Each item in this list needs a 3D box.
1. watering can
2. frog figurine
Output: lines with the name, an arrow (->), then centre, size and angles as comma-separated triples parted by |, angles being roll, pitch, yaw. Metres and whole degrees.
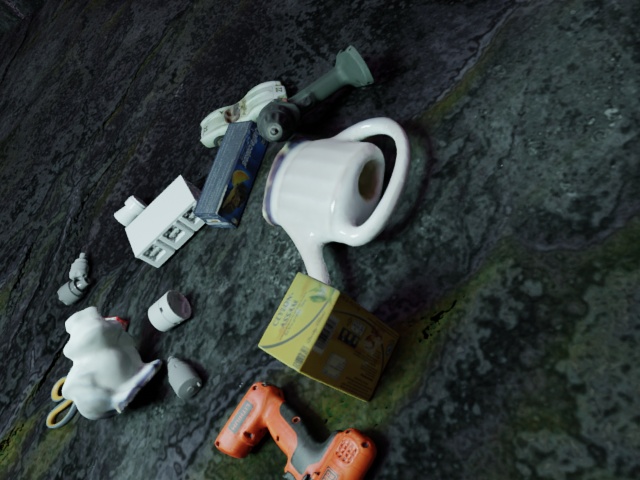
watering can -> 0.002, -0.038, 0.755 | 0.225, 0.352, 0.102 | 13, -20, 39
frog figurine -> -0.346, 0.192, 0.805 | 0.120, 0.159, 0.140 | -47, 3, 42
